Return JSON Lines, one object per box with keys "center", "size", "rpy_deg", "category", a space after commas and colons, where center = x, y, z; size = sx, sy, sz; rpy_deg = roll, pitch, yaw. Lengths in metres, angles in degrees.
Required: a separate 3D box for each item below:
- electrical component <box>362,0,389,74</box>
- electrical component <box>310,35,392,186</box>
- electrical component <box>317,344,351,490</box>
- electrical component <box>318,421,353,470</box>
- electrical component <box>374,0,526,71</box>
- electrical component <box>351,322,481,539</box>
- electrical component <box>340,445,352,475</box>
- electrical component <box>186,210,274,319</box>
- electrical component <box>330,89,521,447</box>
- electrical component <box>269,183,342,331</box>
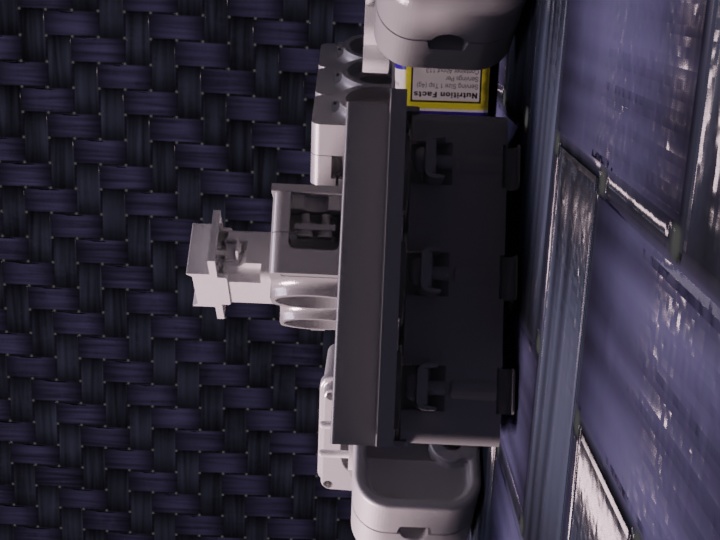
{"center": [0.032, -0.170, 0.711], "size": [0.058, 0.057, 0.078], "rpy_deg": [-123, 35, -89], "category": "electrical component"}
{"center": [0.012, -0.118, 0.796], "size": [0.150, 0.089, 0.061], "rpy_deg": [-88, 1, -57], "category": "electrical component"}
{"center": [0.007, 0.121, 0.869], "size": [0.057, 0.078, 0.113], "rpy_deg": [-83, -3, -56], "category": "electrical component"}
{"center": [0.011, 0.106, 0.667], "size": [0.052, 0.074, 0.138], "rpy_deg": [-90, 3, -77], "category": "electrical component"}
{"center": [0.034, -0.130, 0.398], "size": [0.059, 0.054, 0.095], "rpy_deg": [95, 178, -75], "category": "electrical component"}
{"center": [0.024, 0.079, 0.493], "size": [0.059, 0.054, 0.095], "rpy_deg": [93, 179, -51], "category": "electrical component"}
{"center": [0.022, 0.114, 0.775], "size": [0.079, 0.044, 0.077], "rpy_deg": [-63, 30, 27], "category": "electrical component"}
{"center": [-0.087, -0.002, 0.759], "size": [0.081, 0.064, 0.042], "rpy_deg": [92, 179, -60], "category": "electrical component"}
{"center": [0.024, 0.004, 0.398], "size": [0.078, 0.063, 0.121], "rpy_deg": [95, 178, -82], "category": "electrical component"}
{"center": [0.000, 0.000, 0.691], "size": [0.186, 0.105, 0.060], "rpy_deg": [95, 178, -79], "category": "electrical component"}
